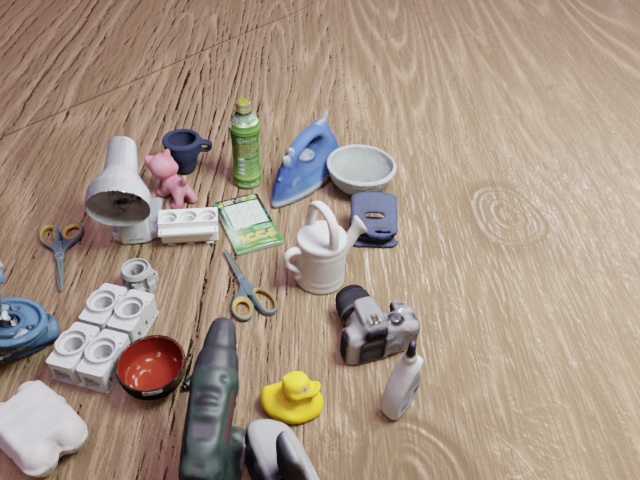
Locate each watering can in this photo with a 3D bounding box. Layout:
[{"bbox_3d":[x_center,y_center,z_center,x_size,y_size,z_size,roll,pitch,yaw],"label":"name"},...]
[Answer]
[{"bbox_3d":[0.009,0.003,1.117,0.100,0.194,0.173,29,49,25],"label":"watering can"}]

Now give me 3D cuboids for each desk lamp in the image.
[{"bbox_3d":[-0.397,-0.090,1.172,0.118,0.214,0.203,-4,44,-8],"label":"desk lamp"}]

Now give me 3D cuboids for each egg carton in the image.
[{"bbox_3d":[-0.432,0.286,0.875,0.150,0.069,0.107,29,49,24],"label":"egg carton"}]

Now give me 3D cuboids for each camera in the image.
[{"bbox_3d":[0.093,0.138,1.047,0.143,0.101,0.136,-12,45,-16],"label":"camera"}]

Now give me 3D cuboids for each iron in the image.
[{"bbox_3d":[-0.041,-0.197,1.365,0.118,0.141,0.259,22,46,19],"label":"iron"}]

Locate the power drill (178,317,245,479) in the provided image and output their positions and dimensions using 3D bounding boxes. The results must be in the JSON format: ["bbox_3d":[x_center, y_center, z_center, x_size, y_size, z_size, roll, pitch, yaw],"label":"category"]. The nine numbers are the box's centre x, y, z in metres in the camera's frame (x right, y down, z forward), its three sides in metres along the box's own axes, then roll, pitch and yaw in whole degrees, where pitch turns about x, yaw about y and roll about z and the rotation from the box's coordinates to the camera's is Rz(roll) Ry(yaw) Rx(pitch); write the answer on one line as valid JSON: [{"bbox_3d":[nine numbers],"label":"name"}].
[{"bbox_3d":[-0.150,0.258,0.824,0.075,0.208,0.229,2,43,-1],"label":"power drill"}]

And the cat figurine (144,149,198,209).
[{"bbox_3d":[-0.342,-0.149,1.310,0.127,0.118,0.067,34,51,29],"label":"cat figurine"}]

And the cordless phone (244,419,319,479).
[{"bbox_3d":[-0.052,0.297,0.806,0.094,0.185,0.147,-20,48,-23],"label":"cordless phone"}]

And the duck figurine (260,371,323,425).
[{"bbox_3d":[-0.045,0.247,0.932,0.104,0.086,0.077,4,43,1],"label":"duck figurine"}]

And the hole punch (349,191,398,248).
[{"bbox_3d":[0.119,-0.044,1.250,0.108,0.091,0.101,1,43,-2],"label":"hole punch"}]

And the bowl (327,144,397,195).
[{"bbox_3d":[0.097,-0.155,1.379,0.167,0.075,0.167,2,43,-2],"label":"bowl"}]

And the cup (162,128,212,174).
[{"bbox_3d":[-0.318,-0.209,1.392,0.117,0.095,0.091,3,43,-1],"label":"cup"}]

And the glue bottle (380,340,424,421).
[{"bbox_3d":[0.137,0.215,0.915,0.037,0.173,0.078,31,50,27],"label":"glue bottle"}]

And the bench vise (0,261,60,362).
[{"bbox_3d":[-0.533,0.143,0.910,0.121,0.220,0.208,21,46,18],"label":"bench vise"}]
